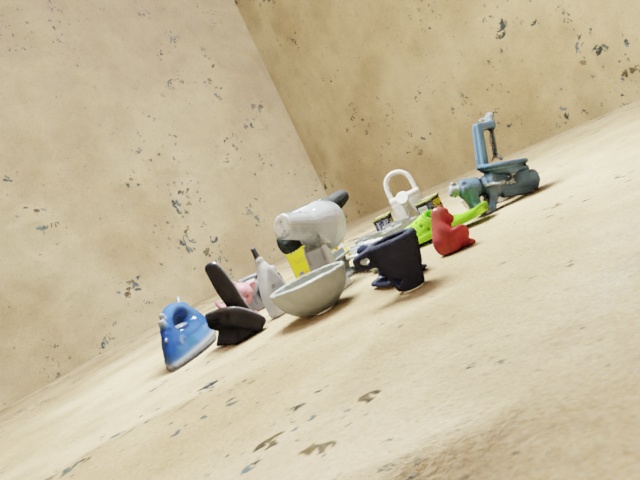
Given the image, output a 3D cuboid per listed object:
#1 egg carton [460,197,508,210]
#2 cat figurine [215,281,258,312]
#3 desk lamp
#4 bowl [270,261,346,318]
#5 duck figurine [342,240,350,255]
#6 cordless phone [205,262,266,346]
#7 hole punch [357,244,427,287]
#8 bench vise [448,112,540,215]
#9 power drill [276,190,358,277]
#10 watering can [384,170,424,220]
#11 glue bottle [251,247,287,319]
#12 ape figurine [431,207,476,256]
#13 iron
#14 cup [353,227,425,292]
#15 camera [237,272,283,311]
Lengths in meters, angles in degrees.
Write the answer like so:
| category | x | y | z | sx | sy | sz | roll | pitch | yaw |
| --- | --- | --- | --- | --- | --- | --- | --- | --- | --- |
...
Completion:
| category | x | y | z | sx | sy | sz | roll | pitch | yaw |
| --- | --- | --- | --- | --- | --- | --- | --- | --- | --- |
| egg carton | 0.450 | -0.131 | 1.522 | 0.107 | 0.069 | 0.150 | -28 | 4 | -38 |
| cat figurine | -0.224 | 0.165 | 1.541 | 0.127 | 0.118 | 0.067 | -25 | 3 | 15 |
| desk lamp | -0.012 | 0.023 | 1.311 | 0.117 | 0.213 | 0.204 | -23 | 4 | 36 |
| bowl | -0.013 | 0.109 | 1.151 | 0.167 | 0.075 | 0.167 | -26 | 3 | 2 |
| duck figurine | 0.055 | 0.027 | 1.941 | 0.078 | 0.086 | 0.104 | -28 | 4 | -34 |
| cordless phone | -0.213 | 0.137 | 1.280 | 0.094 | 0.185 | 0.147 | -28 | 4 | -40 |
| hole punch | 0.134 | 0.033 | 1.089 | 0.101 | 0.091 | 0.108 | -27 | 3 | -16 |
| bench vise | 0.400 | -0.182 | 1.370 | 0.208 | 0.220 | 0.121 | -27 | 3 | -18 |
| power drill | 0.013 | 0.005 | 1.459 | 0.230 | 0.208 | 0.075 | -27 | 3 | -22 |
| watering can | 0.262 | -0.121 | 1.727 | 0.101 | 0.194 | 0.173 | -26 | 3 | -7 |
| glue bottle | -0.121 | 0.095 | 1.357 | 0.037 | 0.173 | 0.078 | -23 | 4 | 40 |
| ape figurine | 0.245 | -0.022 | 1.106 | 0.076 | 0.092 | 0.078 | -26 | 3 | -2 |
| iron | -0.345 | 0.219 | 1.392 | 0.118 | 0.141 | 0.258 | -26 | 3 | 2 |
| cup | 0.122 | 0.044 | 0.954 | 0.118 | 0.095 | 0.091 | -26 | 3 | -1 |
| camera | -0.172 | 0.142 | 1.684 | 0.137 | 0.101 | 0.143 | -26 | 3 | -12 |
